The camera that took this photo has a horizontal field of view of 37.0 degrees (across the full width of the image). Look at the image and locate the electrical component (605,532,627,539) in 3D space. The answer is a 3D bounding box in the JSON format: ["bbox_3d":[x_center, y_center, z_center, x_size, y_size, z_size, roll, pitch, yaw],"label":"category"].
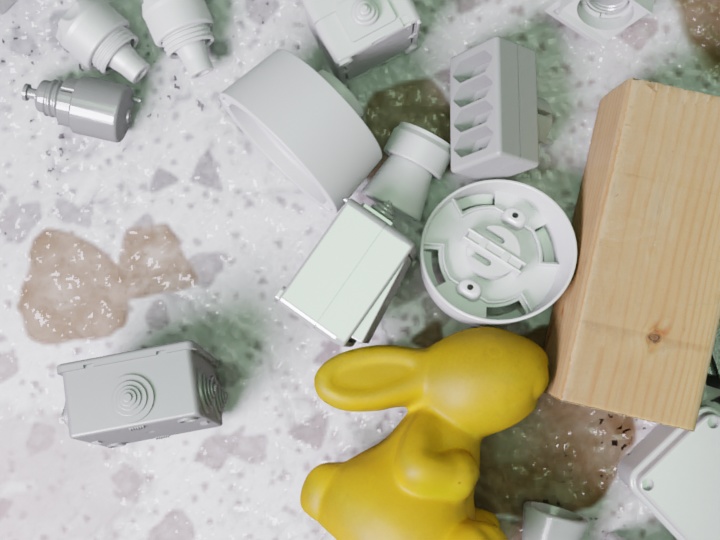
[{"bbox_3d":[0.189,0.236,0.723,0.100,0.048,0.099,29,90,1],"label":"electrical component"}]

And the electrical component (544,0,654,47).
[{"bbox_3d":[0.167,-0.193,0.717,0.042,0.081,0.063,26,61,-23],"label":"electrical component"}]

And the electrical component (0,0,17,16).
[{"bbox_3d":[-0.241,-0.224,0.720,0.047,0.075,0.083,44,90,1],"label":"electrical component"}]

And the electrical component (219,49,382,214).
[{"bbox_3d":[-0.033,-0.096,0.703,0.108,0.108,0.060,45,84,1],"label":"electrical component"}]

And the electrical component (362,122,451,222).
[{"bbox_3d":[0.033,-0.067,0.731,0.045,0.045,0.055,27,90,1],"label":"electrical component"}]

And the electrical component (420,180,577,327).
[{"bbox_3d":[0.089,-0.009,0.716,0.099,0.064,0.099,1,78,-3],"label":"electrical component"}]

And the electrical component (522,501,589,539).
[{"bbox_3d":[0.126,0.189,0.726,0.045,0.045,0.055,15,90,1],"label":"electrical component"}]

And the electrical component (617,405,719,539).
[{"bbox_3d":[0.239,0.152,0.719,0.078,0.057,0.113,-44,89,0],"label":"electrical component"}]

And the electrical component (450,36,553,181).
[{"bbox_3d":[0.104,-0.103,0.727,0.076,0.047,0.083,11,73,-36],"label":"electrical component"}]

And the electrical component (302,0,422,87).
[{"bbox_3d":[-0.001,-0.168,0.706,0.062,0.096,0.061,-28,89,0],"label":"electrical component"}]

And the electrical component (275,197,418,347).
[{"bbox_3d":[0.000,0.000,0.699,0.061,0.062,0.096,35,89,7],"label":"electrical component"}]

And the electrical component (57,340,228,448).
[{"bbox_3d":[-0.140,0.084,0.705,0.100,0.099,0.048,-11,77,1],"label":"electrical component"}]

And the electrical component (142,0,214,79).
[{"bbox_3d":[-0.120,-0.162,0.734,0.043,0.043,0.062,-23,90,0],"label":"electrical component"}]

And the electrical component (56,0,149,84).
[{"bbox_3d":[-0.173,-0.154,0.735,0.062,0.043,0.043,42,90,-1],"label":"electrical component"}]

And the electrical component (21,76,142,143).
[{"bbox_3d":[-0.192,-0.113,0.736,0.078,0.040,0.040,13,89,1],"label":"electrical component"}]
